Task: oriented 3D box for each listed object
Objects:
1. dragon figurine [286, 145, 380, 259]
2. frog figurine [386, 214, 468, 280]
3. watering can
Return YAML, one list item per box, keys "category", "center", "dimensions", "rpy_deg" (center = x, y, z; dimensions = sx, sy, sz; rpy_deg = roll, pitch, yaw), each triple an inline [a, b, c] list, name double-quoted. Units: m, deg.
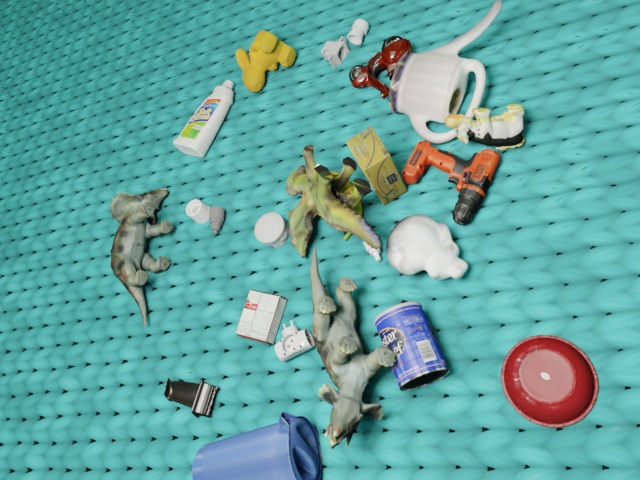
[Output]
- category: "dragon figurine"
  center: [0.004, -0.060, 1.186]
  dimensions: [0.237, 0.122, 0.420]
  rpy_deg: [-61, 35, 36]
- category: "frog figurine"
  center: [0.219, 0.025, 1.060]
  dimensions: [0.138, 0.120, 0.162]
  rpy_deg: [-33, 44, -14]
- category: "watering can"
  center: [0.290, -0.402, 1.221]
  dimensions: [0.225, 0.103, 0.347]
  rpy_deg: [19, 92, 29]
